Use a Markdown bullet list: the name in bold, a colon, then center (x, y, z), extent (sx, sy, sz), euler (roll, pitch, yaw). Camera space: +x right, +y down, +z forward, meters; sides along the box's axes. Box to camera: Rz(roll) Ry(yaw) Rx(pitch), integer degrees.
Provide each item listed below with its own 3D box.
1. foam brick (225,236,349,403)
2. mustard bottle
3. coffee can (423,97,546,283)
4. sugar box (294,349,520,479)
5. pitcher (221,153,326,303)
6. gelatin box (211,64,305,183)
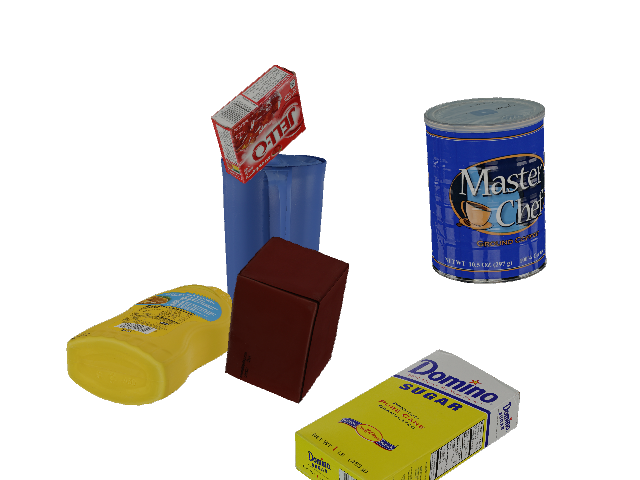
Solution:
- **foam brick**: center (-0.021, 0.047, 0.642), extent (0.053, 0.078, 0.051), euler (21, 35, 15)
- **mustard bottle**: center (-0.129, 0.081, 0.932), extent (0.096, 0.058, 0.191), euler (8, 18, 22)
- **coffee can**: center (0.145, -0.046, 0.935), extent (0.103, 0.140, 0.103), euler (-5, 19, 1)
- **sugar box**: center (0.074, 0.155, 0.882), extent (0.175, 0.048, 0.093), euler (-27, 39, -35)
- **pitcher**: center (-0.061, 0.011, 1.356), extent (0.145, 0.243, 0.148), euler (10, 14, 37)
- **gelatin box**: center (-0.055, -0.108, 0.987), extent (0.030, 0.089, 0.073), euler (32, -28, 29)
